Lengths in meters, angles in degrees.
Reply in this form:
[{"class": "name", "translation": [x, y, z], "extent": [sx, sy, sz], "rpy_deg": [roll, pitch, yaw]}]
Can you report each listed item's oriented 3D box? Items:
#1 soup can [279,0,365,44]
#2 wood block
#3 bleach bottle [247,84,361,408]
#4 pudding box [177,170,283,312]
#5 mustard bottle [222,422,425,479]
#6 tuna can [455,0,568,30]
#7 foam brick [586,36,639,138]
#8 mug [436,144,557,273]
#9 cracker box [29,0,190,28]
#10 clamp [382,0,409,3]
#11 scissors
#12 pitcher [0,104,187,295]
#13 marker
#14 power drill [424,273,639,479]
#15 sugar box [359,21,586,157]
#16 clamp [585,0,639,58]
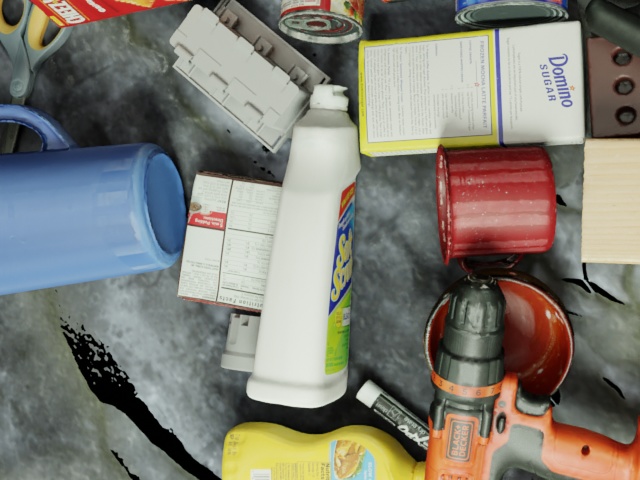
[{"class": "soup can", "translation": [0.005, -0.219, 0.865], "extent": [0.069, 0.068, 0.102], "rpy_deg": [2, 81, 17]}, {"class": "wood block", "translation": [0.296, -0.026, 0.767], "extent": [0.206, 0.090, 0.091], "rpy_deg": [1, 90, 17]}, {"class": "bleach bottle", "translation": [-0.006, 0.001, 0.855], "extent": [0.068, 0.102, 0.251], "rpy_deg": [6, 92, 17]}, {"class": "pudding box", "translation": [-0.069, 0.002, 0.910], "extent": [0.090, 0.039, 0.113], "rpy_deg": [9, 94, 17]}, {"class": "mustard bottle", "translation": [0.018, 0.199, 0.869], "extent": [0.192, 0.058, 0.096], "rpy_deg": [-2, 90, 18]}, {"class": "tuna can", "translation": [0.147, -0.186, 0.818], "extent": [0.086, 0.086, 0.034], "rpy_deg": [0, 88, 17]}, {"class": "foam brick", "translation": [0.231, -0.114, 0.808], "extent": [0.053, 0.051, 0.078], "rpy_deg": [-4, 88, 18]}, {"class": "mug", "translation": [0.134, -0.020, 0.822], "extent": [0.081, 0.093, 0.117], "rpy_deg": [-3, 126, 2]}, {"class": "cracker box", "translation": [-0.141, -0.283, 0.900], "extent": [0.214, 0.072, 0.164], "rpy_deg": [-7, 72, 17]}, {"class": "clamp", "translation": [0.116, -0.245, 0.850], "extent": [0.172, 0.039, 0.120], "rpy_deg": [-47, 60, 17]}, {"class": "scissors", "translation": [-0.290, -0.157, 0.993], "extent": [0.096, 0.016, 0.202], "rpy_deg": [31, 98, 17]}, {"class": "pitcher", "translation": [-0.246, -0.028, 0.921], "extent": [0.243, 0.149, 0.145], "rpy_deg": [-6, 50, 14]}, {"class": "marker", "translation": [0.082, 0.158, 0.870], "extent": [0.121, 0.020, 0.020], "rpy_deg": [36, 100, 14]}, {"class": "power drill", "translation": [0.172, 0.120, 0.769], "extent": [0.188, 0.057, 0.184], "rpy_deg": [8, 113, 10]}, {"class": "sugar box", "translation": [0.120, -0.118, 0.848], "extent": [0.176, 0.048, 0.093], "rpy_deg": [-1, 89, 14]}, {"class": "clamp", "translation": [0.300, -0.115, 0.727], "extent": [0.164, 0.036, 0.210], "rpy_deg": [-20, 57, -5]}]
